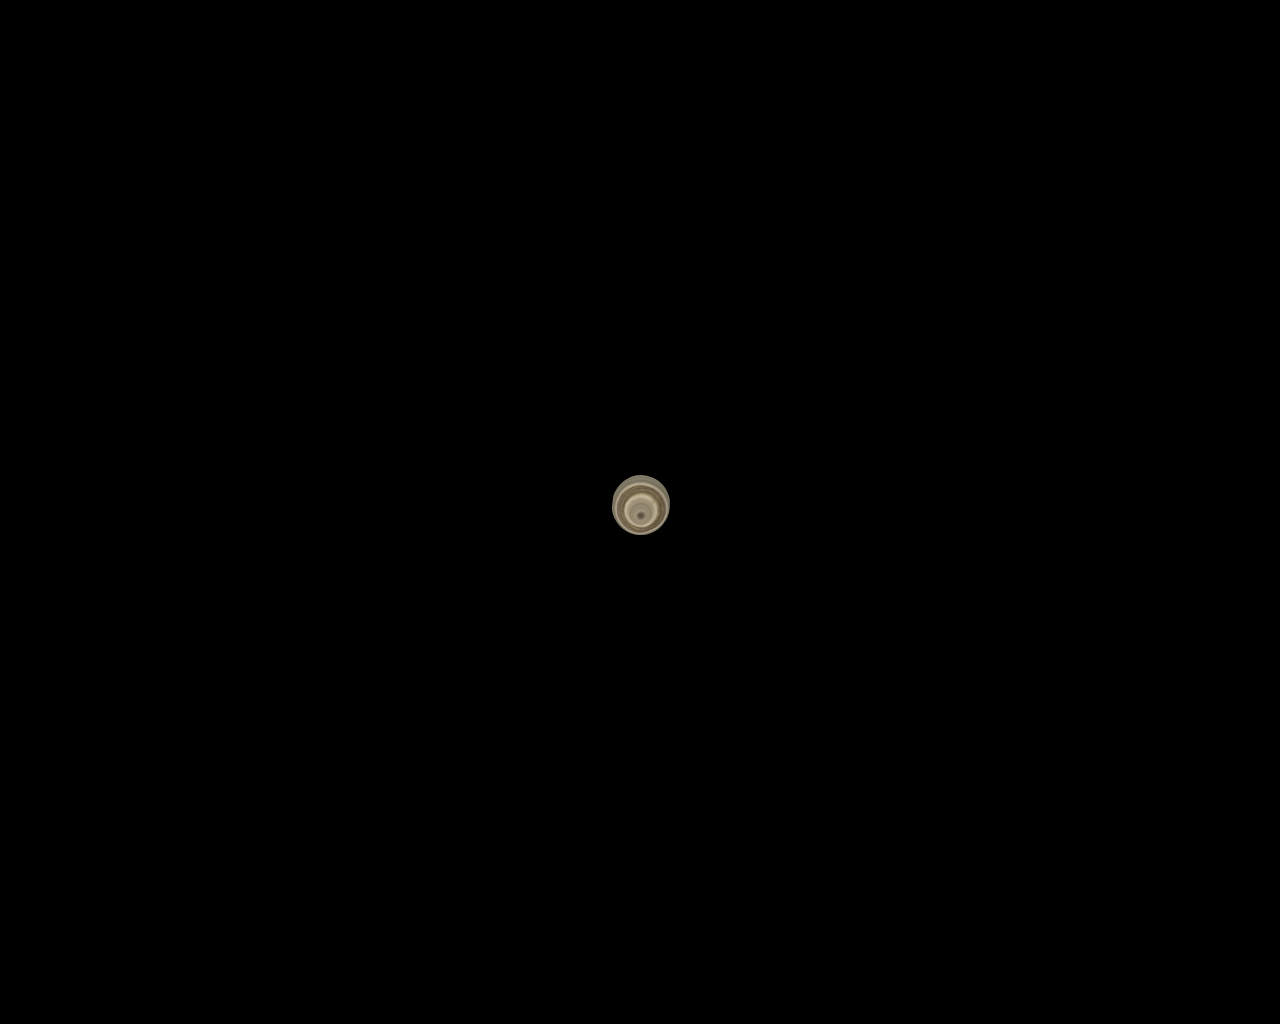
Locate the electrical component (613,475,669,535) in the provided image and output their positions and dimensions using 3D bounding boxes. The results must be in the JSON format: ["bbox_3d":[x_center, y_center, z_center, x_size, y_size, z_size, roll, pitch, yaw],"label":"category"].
[{"bbox_3d":[0.001,-0.003,0.650,0.035,0.035,0.061,0,9,0],"label":"electrical component"}]
